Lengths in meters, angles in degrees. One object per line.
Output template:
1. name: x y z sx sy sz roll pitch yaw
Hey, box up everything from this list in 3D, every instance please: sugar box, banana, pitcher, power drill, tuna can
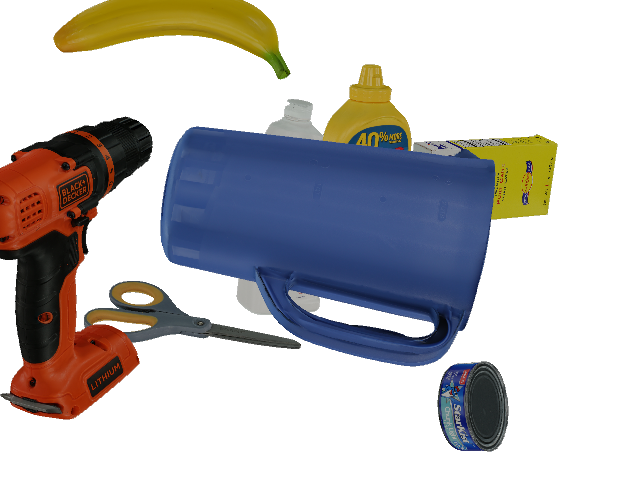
1. sugar box: 0.190 -0.071 1.252 0.176 0.093 0.048 -7 22 -27
2. banana: -0.121 -0.180 0.895 0.198 0.069 0.037 6 -34 -1
3. pitcher: 0.005 -0.006 0.810 0.243 0.145 0.149 10 16 3
4. power drill: -0.173 0.016 0.757 0.057 0.188 0.184 8 24 24
5. tuna can: 0.147 0.160 1.031 0.034 0.086 0.085 -8 -5 35

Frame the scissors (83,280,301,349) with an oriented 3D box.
1. scissors: -0.122 0.071 1.018 0.201 0.016 0.096 2 33 -6

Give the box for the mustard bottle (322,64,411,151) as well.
1. mustard bottle: 0.046 -0.078 1.062 0.096 0.192 0.058 -8 19 -31

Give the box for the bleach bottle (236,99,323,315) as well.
1. bleach bottle: -0.035 -0.039 1.252 0.102 0.251 0.068 -2 21 -31
